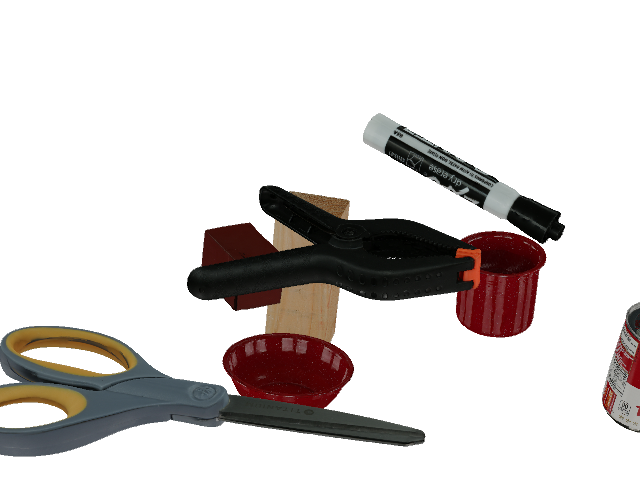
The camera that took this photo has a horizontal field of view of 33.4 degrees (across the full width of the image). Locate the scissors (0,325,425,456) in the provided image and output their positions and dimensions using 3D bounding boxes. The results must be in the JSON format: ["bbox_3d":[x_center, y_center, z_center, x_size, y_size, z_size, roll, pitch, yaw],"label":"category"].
[{"bbox_3d":[-0.066,0.077,0.455,0.202,0.016,0.096,14,29,24],"label":"scissors"}]

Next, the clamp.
[{"bbox_3d":[0.019,0.004,0.825,0.210,0.036,0.164,4,30,10],"label":"clamp"}]

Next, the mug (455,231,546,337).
[{"bbox_3d":[0.182,0.042,1.123,0.093,0.081,0.117,-5,30,-9],"label":"mug"}]

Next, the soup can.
[{"bbox_3d":[0.295,0.113,0.951,0.068,0.102,0.068,3,36,-2],"label":"soup can"}]

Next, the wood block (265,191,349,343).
[{"bbox_3d":[-0.020,0.047,1.486,0.090,0.206,0.090,9,22,7],"label":"wood block"}]

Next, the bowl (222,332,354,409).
[{"bbox_3d":[-0.041,0.174,1.318,0.162,0.055,0.162,4,22,-2],"label":"bowl"}]

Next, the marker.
[{"bbox_3d":[0.077,-0.033,0.574,0.121,0.020,0.020,32,12,21],"label":"marker"}]

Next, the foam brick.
[{"bbox_3d":[-0.076,0.025,1.039,0.052,0.051,0.078,-9,31,-29],"label":"foam brick"}]
